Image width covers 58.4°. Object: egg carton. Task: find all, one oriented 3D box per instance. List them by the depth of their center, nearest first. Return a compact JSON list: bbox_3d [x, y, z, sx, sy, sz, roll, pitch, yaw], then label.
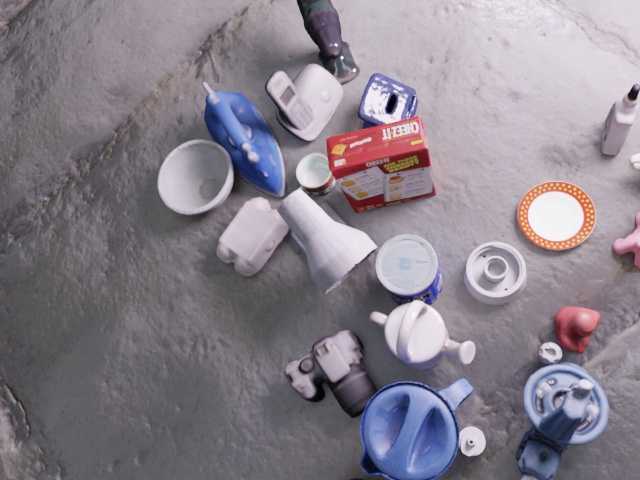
[{"bbox_3d":[-0.130,-0.006,1.131,0.107,0.069,0.150,31,83,21],"label":"egg carton"}]

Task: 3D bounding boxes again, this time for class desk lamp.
[{"bbox_3d":[0.009,0.004,1.013,0.118,0.214,0.203,-42,68,0],"label":"desk lamp"}]

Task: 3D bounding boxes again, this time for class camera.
[{"bbox_3d":[0.028,0.244,0.995,0.143,0.101,0.136,-35,68,2],"label":"camera"}]

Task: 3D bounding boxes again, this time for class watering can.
[{"bbox_3d":[0.164,0.153,0.936,0.172,0.194,0.101,-2,73,15],"label":"watering can"}]

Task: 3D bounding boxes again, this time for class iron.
[{"bbox_3d":[-0.157,-0.206,1.161,0.118,0.142,0.258,-35,68,3],"label":"iron"}]

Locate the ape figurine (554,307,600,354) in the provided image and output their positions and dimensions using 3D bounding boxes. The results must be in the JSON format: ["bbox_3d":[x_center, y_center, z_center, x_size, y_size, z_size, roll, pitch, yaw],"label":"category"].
[{"bbox_3d":[0.420,0.139,0.927,0.078,0.092,0.076,-31,68,4],"label":"ape figurine"}]

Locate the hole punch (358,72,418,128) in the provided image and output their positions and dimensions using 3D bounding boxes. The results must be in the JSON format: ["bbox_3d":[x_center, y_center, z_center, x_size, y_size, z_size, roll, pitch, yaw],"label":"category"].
[{"bbox_3d":[0.136,-0.263,1.127,0.101,0.091,0.109,16,78,19],"label":"hole punch"}]

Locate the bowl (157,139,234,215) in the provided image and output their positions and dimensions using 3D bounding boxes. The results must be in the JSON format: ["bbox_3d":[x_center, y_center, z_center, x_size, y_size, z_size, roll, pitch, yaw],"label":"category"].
[{"bbox_3d":[-0.248,-0.120,1.195,0.167,0.075,0.167,-4,72,14],"label":"bowl"}]

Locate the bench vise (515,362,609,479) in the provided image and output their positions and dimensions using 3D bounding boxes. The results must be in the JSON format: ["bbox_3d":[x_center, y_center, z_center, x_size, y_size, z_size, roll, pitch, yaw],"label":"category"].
[{"bbox_3d":[0.357,0.275,0.833,0.121,0.220,0.207,5,75,17],"label":"bench vise"}]

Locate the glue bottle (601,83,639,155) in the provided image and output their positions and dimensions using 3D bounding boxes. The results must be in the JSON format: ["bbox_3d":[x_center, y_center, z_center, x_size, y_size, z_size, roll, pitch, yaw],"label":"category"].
[{"bbox_3d":[0.512,-0.212,0.966,0.037,0.173,0.078,10,76,18],"label":"glue bottle"}]

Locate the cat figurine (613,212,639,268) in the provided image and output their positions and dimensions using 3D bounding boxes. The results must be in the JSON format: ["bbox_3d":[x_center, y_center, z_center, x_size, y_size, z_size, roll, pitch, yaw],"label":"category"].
[{"bbox_3d":[0.546,-0.029,0.931,0.067,0.118,0.128,35,85,22],"label":"cat figurine"}]

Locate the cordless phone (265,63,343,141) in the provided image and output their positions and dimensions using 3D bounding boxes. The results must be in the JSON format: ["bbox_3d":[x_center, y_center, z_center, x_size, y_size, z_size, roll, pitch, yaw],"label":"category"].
[{"bbox_3d":[-0.036,-0.295,1.132,0.094,0.185,0.148,28,82,21],"label":"cordless phone"}]

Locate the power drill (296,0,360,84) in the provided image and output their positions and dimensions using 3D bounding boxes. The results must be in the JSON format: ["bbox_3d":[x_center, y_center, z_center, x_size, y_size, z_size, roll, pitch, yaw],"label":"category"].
[{"bbox_3d":[0.017,-0.404,1.139,0.075,0.209,0.229,-23,69,7],"label":"power drill"}]
